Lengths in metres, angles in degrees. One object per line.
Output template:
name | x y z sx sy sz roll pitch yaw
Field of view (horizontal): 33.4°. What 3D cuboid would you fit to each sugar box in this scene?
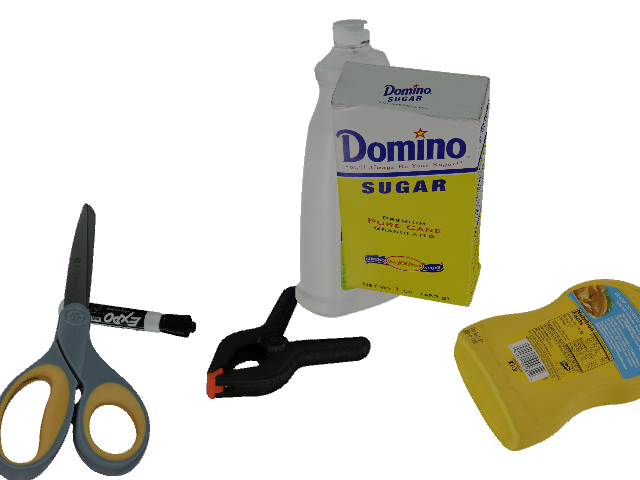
sugar box | 0.059 -0.032 0.699 0.093 0.048 0.176 8 -38 14

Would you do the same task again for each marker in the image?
marker | -0.163 0.066 0.901 0.121 0.020 0.020 6 2 15

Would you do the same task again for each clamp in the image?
clamp | -0.049 0.103 1.067 0.171 0.039 0.120 -17 36 -31

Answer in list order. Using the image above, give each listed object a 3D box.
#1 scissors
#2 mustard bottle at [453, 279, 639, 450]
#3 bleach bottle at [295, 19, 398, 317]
scissors | -0.131 0.061 0.640 0.096 0.201 0.016 19 -44 -3
mustard bottle | 0.204 0.080 0.803 0.191 0.096 0.058 -20 -32 -13
bleach bottle | 0.024 -0.065 0.938 0.102 0.251 0.068 -16 24 -31
